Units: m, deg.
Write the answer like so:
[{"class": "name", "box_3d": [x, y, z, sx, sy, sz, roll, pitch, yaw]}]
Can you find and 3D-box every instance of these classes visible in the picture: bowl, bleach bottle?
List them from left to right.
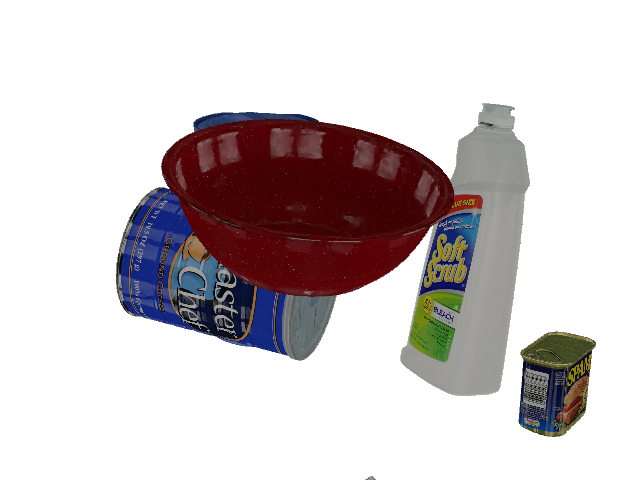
[{"class": "bowl", "box_3d": [-0.009, -0.014, 0.598, 0.162, 0.055, 0.162, 6, 26, -3]}, {"class": "bleach bottle", "box_3d": [0.133, 0.004, 0.945, 0.068, 0.251, 0.103, 0, 14, -27]}]

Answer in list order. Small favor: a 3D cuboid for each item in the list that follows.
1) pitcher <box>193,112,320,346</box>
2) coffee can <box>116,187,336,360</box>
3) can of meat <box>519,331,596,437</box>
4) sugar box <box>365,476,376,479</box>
[{"class": "pitcher", "box_3d": [-0.068, -0.011, 1.137, 0.145, 0.243, 0.148, 17, 24, 41]}, {"class": "coffee can", "box_3d": [-0.067, 0.024, 0.802, 0.140, 0.103, 0.102, 13, 4, 18]}, {"class": "can of meat", "box_3d": [0.254, 0.154, 1.151, 0.058, 0.084, 0.101, 11, 17, 32]}, {"class": "sugar box", "box_3d": [0.088, 0.261, 0.803, 0.048, 0.093, 0.176, -33, 36, -28]}]
